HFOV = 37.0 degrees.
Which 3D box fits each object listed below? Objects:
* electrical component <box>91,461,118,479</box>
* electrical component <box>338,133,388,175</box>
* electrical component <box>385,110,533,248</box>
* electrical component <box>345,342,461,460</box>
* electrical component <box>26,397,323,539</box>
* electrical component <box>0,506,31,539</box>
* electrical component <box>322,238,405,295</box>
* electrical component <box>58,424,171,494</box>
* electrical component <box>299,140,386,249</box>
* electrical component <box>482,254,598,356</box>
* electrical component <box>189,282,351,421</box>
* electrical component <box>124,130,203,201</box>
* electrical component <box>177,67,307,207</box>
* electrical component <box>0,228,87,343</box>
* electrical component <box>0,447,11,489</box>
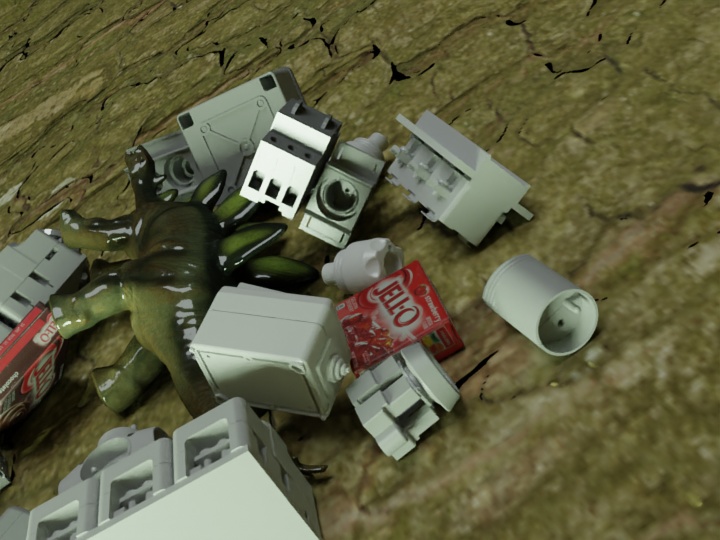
[{"bbox_3d":[-0.150,0.158,0.699,0.045,0.055,0.045,-24,31,15],"label":"electrical component"},{"bbox_3d":[0.001,-0.096,0.949,0.043,0.043,0.062,3,43,46],"label":"electrical component"},{"bbox_3d":[0.070,-0.070,0.821,0.063,0.079,0.121,-53,28,8],"label":"electrical component"},{"bbox_3d":[0.028,0.078,0.662,0.055,0.048,0.066,-39,29,4],"label":"electrical component"},{"bbox_3d":[-0.110,0.151,0.636,0.150,0.089,0.061,-29,30,5],"label":"electrical component"},{"bbox_3d":[-0.220,0.199,0.697,0.061,0.061,0.096,2,44,45],"label":"electrical component"},{"bbox_3d":[0.000,0.000,0.806,0.062,0.043,0.043,-8,37,38],"label":"electrical component"},{"bbox_3d":[-0.167,0.137,0.758,0.077,0.044,0.079,-30,30,4],"label":"electrical component"},{"bbox_3d":[-0.013,-0.064,0.886,0.081,0.042,0.064,-63,-2,18],"label":"electrical component"},{"bbox_3d":[0.109,0.018,0.676,0.043,0.043,0.081,-36,30,-6],"label":"electrical component"},{"bbox_3d":[-0.048,0.050,0.687,0.096,0.061,0.061,6,50,21],"label":"electrical component"},{"bbox_3d":[-0.171,-0.107,1.105,0.121,0.078,0.063,-15,12,28],"label":"electrical component"},{"bbox_3d":[-0.096,-0.117,0.999,0.109,0.108,0.056,-21,8,19],"label":"electrical component"},{"bbox_3d":[-0.330,0.060,0.959,0.186,0.060,0.105,-58,1,-37],"label":"electrical component"},{"bbox_3d":[-0.317,0.166,0.862,0.064,0.042,0.081,-34,30,-9],"label":"electrical component"}]
